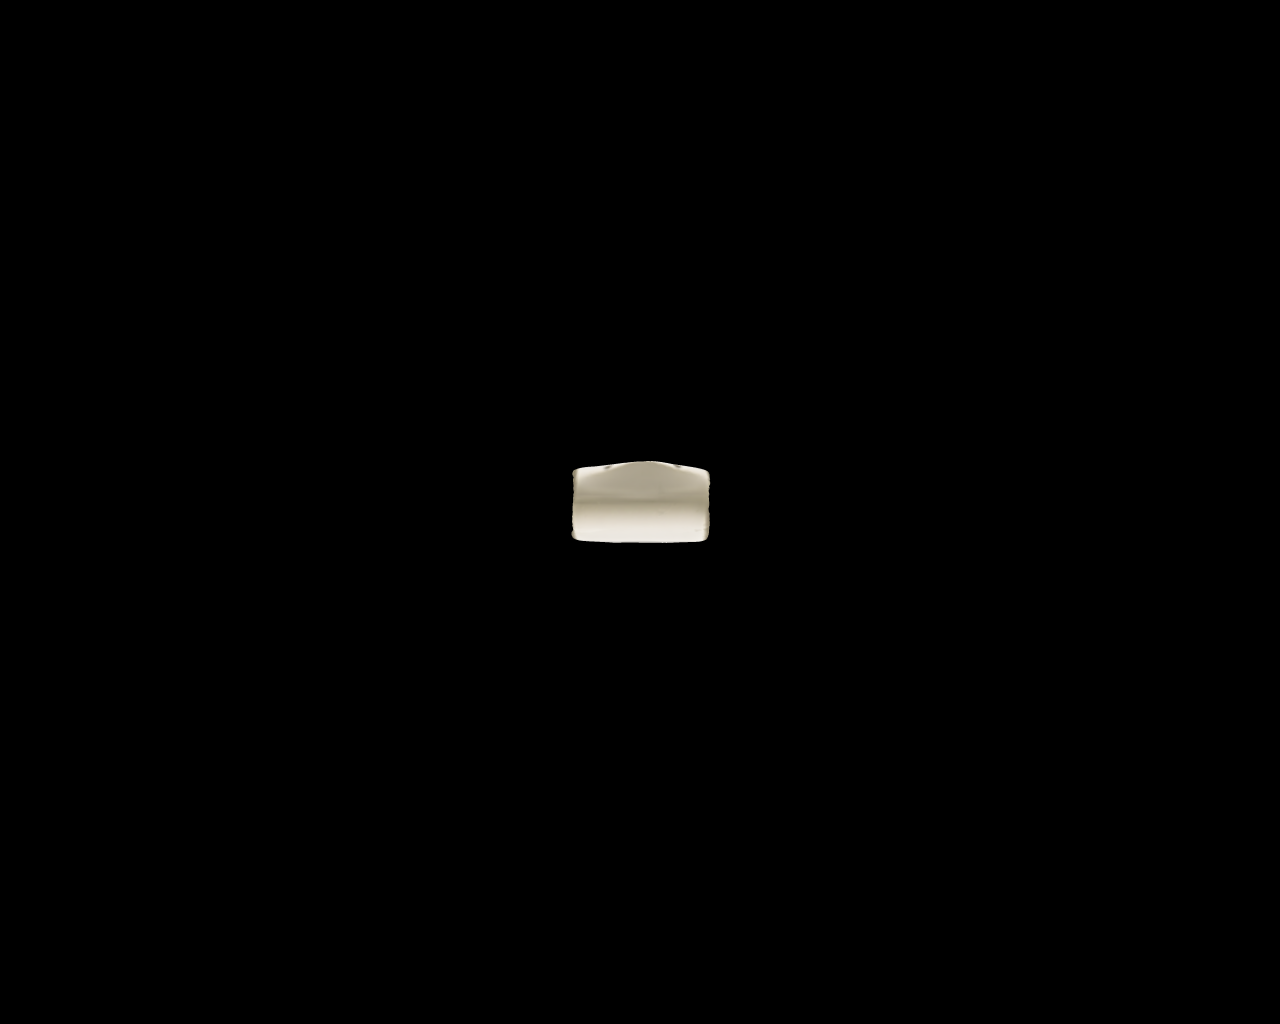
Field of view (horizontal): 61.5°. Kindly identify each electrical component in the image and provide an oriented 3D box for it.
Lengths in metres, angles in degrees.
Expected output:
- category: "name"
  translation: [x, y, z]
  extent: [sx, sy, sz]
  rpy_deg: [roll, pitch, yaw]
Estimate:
- category: "electrical component"
  translation: [0.001, -0.003, 0.650]
  extent: [0.077, 0.043, 0.079]
  rpy_deg: [0, -7, 0]
